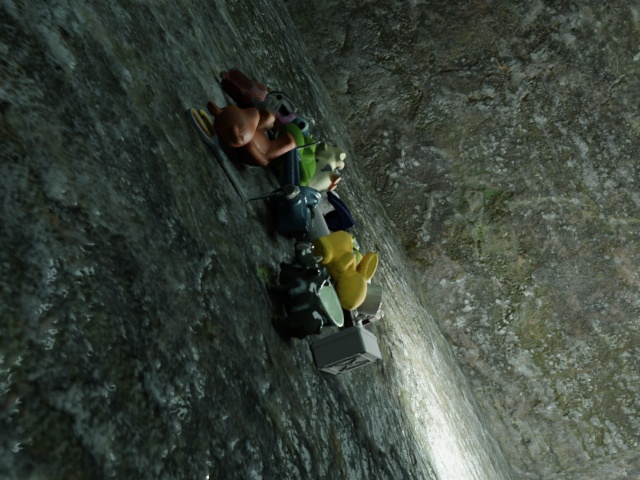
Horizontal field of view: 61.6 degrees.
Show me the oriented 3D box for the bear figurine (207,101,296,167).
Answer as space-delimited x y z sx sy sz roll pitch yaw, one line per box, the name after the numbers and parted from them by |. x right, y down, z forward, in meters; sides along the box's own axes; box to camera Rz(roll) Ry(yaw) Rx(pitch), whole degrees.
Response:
-0.142 -0.230 1.101 0.120 0.132 0.195 50 -5 17 | bear figurine

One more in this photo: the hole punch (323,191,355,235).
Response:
0.047 -0.073 1.504 0.116 0.092 0.142 24 11 -8 | hole punch

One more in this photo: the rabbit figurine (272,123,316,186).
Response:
-0.075 -0.209 1.338 0.170 0.121 0.159 76 11 -64 | rabbit figurine

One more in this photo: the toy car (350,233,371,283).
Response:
0.106 0.064 1.657 0.202 0.056 0.073 68 15 19 | toy car

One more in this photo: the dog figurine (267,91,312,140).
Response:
-0.087 -0.312 1.528 0.191 0.108 0.219 55 5 7 | dog figurine

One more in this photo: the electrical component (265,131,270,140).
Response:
-0.162 -0.269 1.296 0.119 0.048 0.075 67 13 8 | electrical component

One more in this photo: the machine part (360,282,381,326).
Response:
0.110 0.152 1.519 0.179 0.056 0.179 57 15 -23 | machine part

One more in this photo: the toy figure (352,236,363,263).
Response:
0.070 0.034 1.488 0.180 0.089 0.082 -94 -176 -73 | toy figure

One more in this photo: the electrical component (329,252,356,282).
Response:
0.046 0.061 1.369 0.045 0.102 0.078 51 9 -30 | electrical component

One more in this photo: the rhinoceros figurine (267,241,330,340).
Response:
-0.035 0.088 0.990 0.073 0.112 0.190 46 31 -47 | rhinoceros figurine

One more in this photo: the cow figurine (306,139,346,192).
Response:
-0.006 -0.190 1.471 0.127 0.195 0.085 49 -24 5 | cow figurine

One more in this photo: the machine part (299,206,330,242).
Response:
-0.018 -0.022 1.315 0.243 0.079 0.079 68 14 12 | machine part

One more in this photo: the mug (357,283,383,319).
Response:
0.094 0.154 1.386 0.107 0.109 0.081 16 36 -8 | mug

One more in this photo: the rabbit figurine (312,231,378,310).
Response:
0.051 0.073 1.211 0.162 0.122 0.173 -13 70 -43 | rabbit figurine

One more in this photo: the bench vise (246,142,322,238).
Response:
-0.062 -0.115 1.193 0.223 0.129 0.240 52 34 -65 | bench vise

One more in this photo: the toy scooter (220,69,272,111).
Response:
-0.186 -0.366 1.325 0.135 0.075 0.184 39 12 -12 | toy scooter

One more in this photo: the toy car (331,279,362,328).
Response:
0.071 0.166 1.298 0.089 0.053 0.202 -23 101 -73 | toy car
